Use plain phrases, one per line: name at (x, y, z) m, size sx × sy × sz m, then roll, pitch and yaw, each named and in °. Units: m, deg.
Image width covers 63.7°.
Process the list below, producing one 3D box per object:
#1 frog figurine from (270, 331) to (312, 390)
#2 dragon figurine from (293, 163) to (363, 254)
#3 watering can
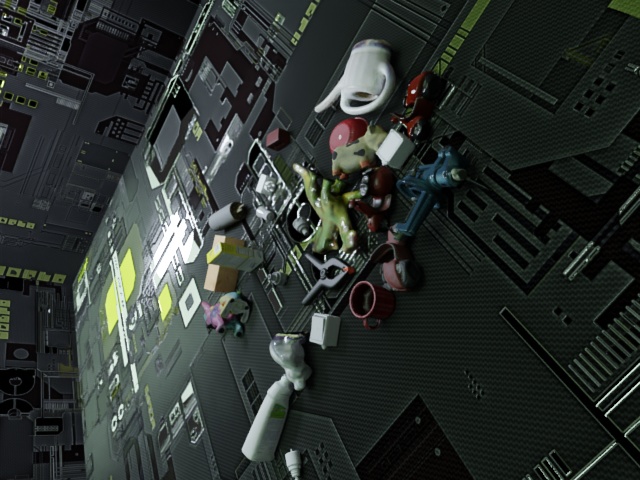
frog figurine at (-0.084, 0.350, 1.491) m, size 0.136 × 0.123 × 0.160 m, roll 133°, pitch 137°, yaw -81°
dragon figurine at (0.005, -0.078, 1.551) m, size 0.415 × 0.122 × 0.240 m, roll 32°, pitch 111°, yaw 53°
watering can at (0.107, -0.487, 1.562) m, size 0.349 × 0.103 × 0.225 m, roll 13°, pitch 87°, yaw 53°
